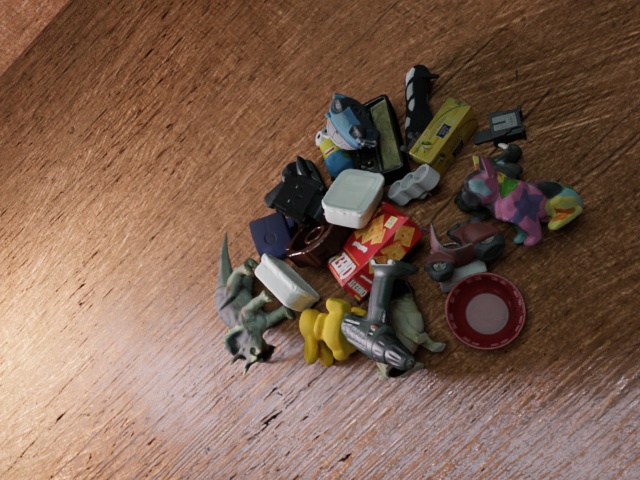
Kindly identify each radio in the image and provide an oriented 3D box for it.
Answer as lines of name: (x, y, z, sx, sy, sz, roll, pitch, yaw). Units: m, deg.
radio: (0.146, -0.250, 1.393, 0.131, 0.073, 0.229, -19, 62, 20)

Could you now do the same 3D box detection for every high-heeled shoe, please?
high-heeled shoe: (0.237, -0.333, 1.393, 0.145, 0.086, 0.248, 27, 99, 62)

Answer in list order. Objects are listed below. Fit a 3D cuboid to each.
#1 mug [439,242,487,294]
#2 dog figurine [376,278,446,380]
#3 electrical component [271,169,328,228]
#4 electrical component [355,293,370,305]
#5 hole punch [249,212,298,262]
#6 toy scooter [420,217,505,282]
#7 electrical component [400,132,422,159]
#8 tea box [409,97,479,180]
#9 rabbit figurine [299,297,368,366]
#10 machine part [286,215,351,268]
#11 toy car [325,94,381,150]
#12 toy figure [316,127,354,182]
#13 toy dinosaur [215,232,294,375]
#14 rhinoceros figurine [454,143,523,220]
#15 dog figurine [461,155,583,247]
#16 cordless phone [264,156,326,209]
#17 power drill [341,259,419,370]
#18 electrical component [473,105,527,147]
mug: (0.308, 0.056, 1.186, 0.107, 0.080, 0.109, -14, 58, 10)
dog figurine: (0.164, 0.195, 1.202, 0.172, 0.121, 0.191, -36, 44, 7)
electrical component: (-0.042, -0.100, 1.343, 0.134, 0.058, 0.115, 26, 88, 28)
electrical component: (0.117, 0.104, 1.272, 0.045, 0.078, 0.102, 42, 99, 7)
hole punch: (-0.120, -0.009, 1.431, 0.142, 0.092, 0.116, -18, 66, 17)
toy scooter: (0.289, 0.002, 1.139, 0.184, 0.075, 0.135, -25, 50, -4)
electrical component: (0.239, -0.229, 1.322, 0.021, 0.094, 0.063, 42, 109, 42)
tea box: (0.300, -0.243, 1.295, 0.068, 0.098, 0.169, 34, 90, 34)
rabbit figurine: (0.019, 0.216, 1.267, 0.173, 0.121, 0.162, 6, 82, 44)
machine part: (-0.003, -0.004, 1.336, 0.179, 0.056, 0.179, -34, 24, 17)
toy car: (0.073, -0.282, 1.353, 0.103, 0.109, 0.162, -42, 67, 35)
toy figure: (0.045, -0.223, 1.434, 0.082, 0.089, 0.180, -24, 69, 2)
toy dinosaur: (-0.208, 0.169, 1.392, 0.192, 0.131, 0.405, -44, 50, 5)
rhinoceros figurine: (0.391, -0.135, 1.224, 0.190, 0.073, 0.112, -47, 46, 6)
dog figurine: (0.406, -0.102, 1.113, 0.191, 0.108, 0.219, -37, 95, 10)
cordless phone: (-0.077, -0.125, 1.471, 0.184, 0.088, 0.147, -38, 57, 23)
power drill: (0.139, 0.145, 1.098, 0.232, 0.086, 0.207, 1, 78, 61)
electrical component: (0.421, -0.263, 1.270, 0.119, 0.047, 0.075, -8, 66, 23)
